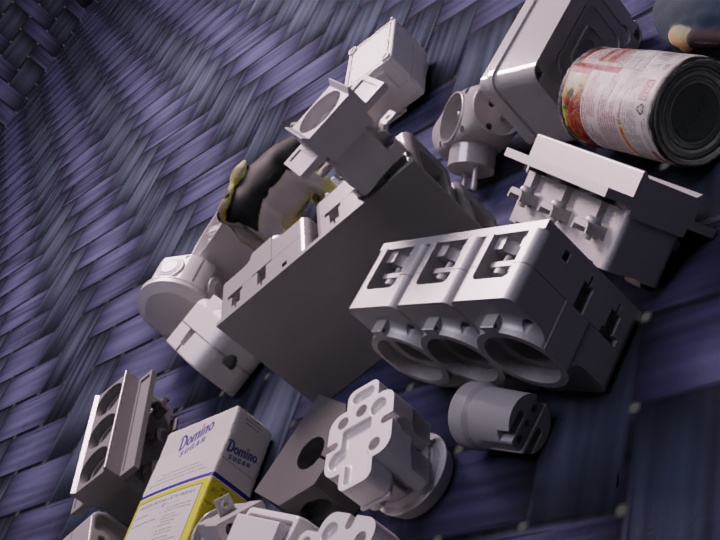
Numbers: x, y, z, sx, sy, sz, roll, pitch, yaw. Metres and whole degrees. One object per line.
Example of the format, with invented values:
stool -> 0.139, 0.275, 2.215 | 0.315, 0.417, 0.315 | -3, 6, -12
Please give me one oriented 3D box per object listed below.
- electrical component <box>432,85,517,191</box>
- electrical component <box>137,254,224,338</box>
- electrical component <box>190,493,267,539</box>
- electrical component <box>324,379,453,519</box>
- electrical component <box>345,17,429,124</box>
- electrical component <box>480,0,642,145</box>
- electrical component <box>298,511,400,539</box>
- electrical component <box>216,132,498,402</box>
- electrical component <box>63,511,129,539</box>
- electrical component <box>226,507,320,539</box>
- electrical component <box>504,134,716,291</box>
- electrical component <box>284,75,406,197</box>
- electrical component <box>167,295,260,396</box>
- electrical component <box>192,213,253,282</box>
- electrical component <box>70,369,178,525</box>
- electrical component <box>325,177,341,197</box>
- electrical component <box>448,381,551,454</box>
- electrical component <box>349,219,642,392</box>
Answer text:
electrical component -> 0.088, -0.096, 0.838 | 0.077, 0.044, 0.079 | 151, 130, -67
electrical component -> -0.170, 0.028, 1.039 | 0.080, 0.080, 0.051 | -29, 27, 35
electrical component -> -0.084, 0.182, 0.717 | 0.048, 0.066, 0.055 | -23, 0, -34
electrical component -> 0.019, 0.113, 0.648 | 0.058, 0.057, 0.078 | -33, 29, 29
electrical component -> 0.027, -0.187, 1.046 | 0.062, 0.061, 0.096 | -33, 30, 29
electrical component -> 0.148, -0.155, 0.794 | 0.057, 0.078, 0.113 | -2, 51, 53
electrical component -> 0.004, 0.171, 0.589 | 0.078, 0.057, 0.058 | -9, 46, 53
electrical component -> 0.000, 0.000, 0.778 | 0.186, 0.105, 0.060 | -39, 27, 19
electrical component -> -0.208, 0.242, 0.826 | 0.059, 0.054, 0.095 | -41, 27, 15
electrical component -> -0.058, 0.197, 0.647 | 0.062, 0.061, 0.096 | -8, 47, 54
electrical component -> 0.142, -0.036, 0.651 | 0.063, 0.079, 0.121 | -68, 24, 9
electrical component -> -0.008, -0.086, 0.710 | 0.081, 0.064, 0.042 | -48, 24, 1
electrical component -> -0.123, 0.063, 0.943 | 0.059, 0.054, 0.095 | -52, 26, -7
electrical component -> -0.131, -0.035, 1.080 | 0.099, 0.064, 0.099 | -37, 28, 23
electrical component -> -0.201, 0.154, 0.928 | 0.079, 0.063, 0.121 | -38, 28, 21
electrical component -> 0.000, -0.046, 0.878 | 0.052, 0.074, 0.138 | -26, 34, 39
electrical component -> 0.080, 0.085, 0.613 | 0.046, 0.040, 0.040 | 1, 54, 52
electrical component -> 0.074, 0.028, 0.641 | 0.150, 0.089, 0.061 | -7, 48, 54
